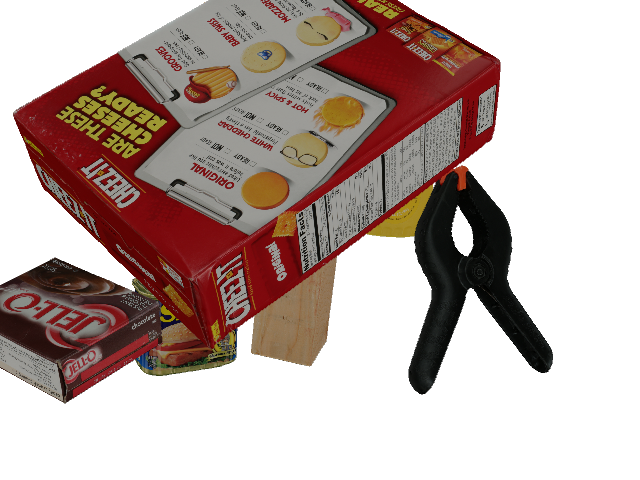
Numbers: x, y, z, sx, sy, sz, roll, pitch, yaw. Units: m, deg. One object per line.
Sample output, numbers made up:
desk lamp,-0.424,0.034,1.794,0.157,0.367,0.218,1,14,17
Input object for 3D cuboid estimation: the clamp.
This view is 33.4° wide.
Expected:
clamp,0.104,0.033,0.806,0.120,0.171,0.039,-15,-3,-28

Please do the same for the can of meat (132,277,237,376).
can of meat,-0.128,0.078,1.025,0.101,0.084,0.058,-5,20,-26

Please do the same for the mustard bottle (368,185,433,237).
mustard bottle,0.083,-0.099,1.095,0.096,0.192,0.058,4,27,-13

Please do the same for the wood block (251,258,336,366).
wood block,-0.033,0.053,1.455,0.090,0.206,0.090,11,22,11

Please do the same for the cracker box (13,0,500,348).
cracker box,-0.032,-0.062,0.596,0.213,0.072,0.164,-36,56,-22

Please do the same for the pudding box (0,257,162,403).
pudding box,-0.179,0.059,0.731,0.114,0.039,0.089,17,32,34
